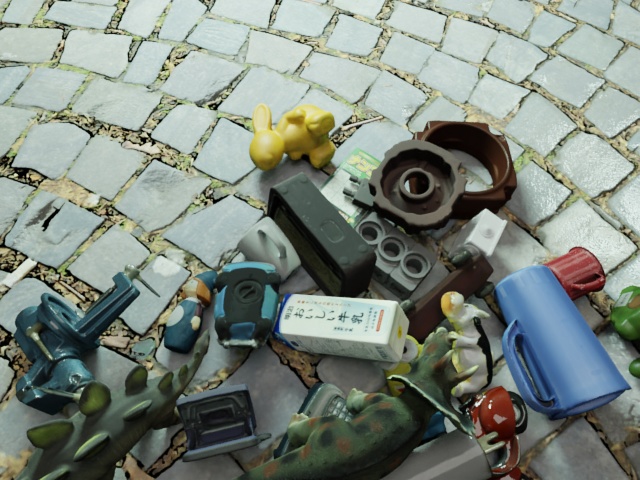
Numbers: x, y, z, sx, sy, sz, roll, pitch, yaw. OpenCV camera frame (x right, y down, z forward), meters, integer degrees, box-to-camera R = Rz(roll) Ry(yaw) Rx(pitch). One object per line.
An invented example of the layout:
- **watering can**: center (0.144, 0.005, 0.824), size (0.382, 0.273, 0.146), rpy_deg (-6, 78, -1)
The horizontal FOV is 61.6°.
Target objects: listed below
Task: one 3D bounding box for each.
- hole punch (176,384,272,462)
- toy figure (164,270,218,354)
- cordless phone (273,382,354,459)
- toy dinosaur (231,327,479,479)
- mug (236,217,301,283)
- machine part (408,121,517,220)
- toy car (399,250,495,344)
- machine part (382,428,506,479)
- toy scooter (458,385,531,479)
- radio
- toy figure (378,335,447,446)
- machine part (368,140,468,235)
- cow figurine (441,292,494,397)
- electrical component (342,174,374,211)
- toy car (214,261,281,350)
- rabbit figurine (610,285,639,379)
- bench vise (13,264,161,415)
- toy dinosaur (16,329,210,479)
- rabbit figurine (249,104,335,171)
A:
- **hole punch**: center (-0.149, 0.272, 0.795), size (0.142, 0.115, 0.092), rpy_deg (-13, 69, -10)
- **toy figure**: center (-0.215, 0.114, 0.910), size (0.064, 0.057, 0.154), rpy_deg (7, 61, 18)
- **cordless phone**: center (0.035, 0.319, 0.811), size (0.184, 0.088, 0.146), rpy_deg (31, 62, 5)
- **toy dinosaur**: center (0.048, 0.263, 0.697), size (0.405, 0.192, 0.131), rpy_deg (-26, 80, -27)
- **mug**: center (-0.082, 0.018, 0.958), size (0.107, 0.109, 0.081), rpy_deg (46, 61, 4)
- **machine part**: center (0.285, -0.146, 1.095), size (0.201, 0.087, 0.201), rpy_deg (2, 62, -5)
- **toy car**: center (0.219, 0.101, 0.943), size (0.202, 0.053, 0.089), rpy_deg (-41, 95, -11)
- **machine part**: center (0.150, 0.332, 0.758), size (0.243, 0.079, 0.079), rpy_deg (-23, 65, -5)
- **toy scooter**: center (0.256, 0.319, 0.837), size (0.135, 0.075, 0.184), rpy_deg (4, 65, -2)
- **radio**: center (-0.002, -0.003, 0.958), size (0.073, 0.131, 0.230), rpy_deg (-33, 69, -23)
- **toy figure**: center (0.148, 0.241, 0.866), size (0.082, 0.089, 0.180), rpy_deg (-18, 72, -11)
- **machine part**: center (0.179, -0.098, 0.993), size (0.179, 0.056, 0.179), rpy_deg (-2, 69, 5)
- **cow figurine**: center (0.247, 0.167, 0.890), size (0.098, 0.068, 0.167), rpy_deg (-3, 95, -16)
- **electrical component**: center (0.094, -0.092, 1.066), size (0.094, 0.021, 0.063), rpy_deg (25, 61, 6)
- **toy car**: center (-0.118, 0.120, 0.892), size (0.109, 0.102, 0.162), rpy_deg (-2, 52, -1)
- **rabbit figurine**: center (0.607, 0.171, 0.933), size (0.170, 0.121, 0.159), rpy_deg (44, 58, 2)
- **bench vise**: center (-0.366, 0.139, 0.830), size (0.240, 0.128, 0.224), rpy_deg (-45, 45, -13)
- **toy dinosaur**: center (-0.321, 0.284, 0.727), size (0.105, 0.198, 0.471), rpy_deg (36, 62, 17)
- **rabbit figurine**: center (-0.073, -0.207, 1.074), size (0.173, 0.121, 0.162), rpy_deg (-36, 65, -22)
